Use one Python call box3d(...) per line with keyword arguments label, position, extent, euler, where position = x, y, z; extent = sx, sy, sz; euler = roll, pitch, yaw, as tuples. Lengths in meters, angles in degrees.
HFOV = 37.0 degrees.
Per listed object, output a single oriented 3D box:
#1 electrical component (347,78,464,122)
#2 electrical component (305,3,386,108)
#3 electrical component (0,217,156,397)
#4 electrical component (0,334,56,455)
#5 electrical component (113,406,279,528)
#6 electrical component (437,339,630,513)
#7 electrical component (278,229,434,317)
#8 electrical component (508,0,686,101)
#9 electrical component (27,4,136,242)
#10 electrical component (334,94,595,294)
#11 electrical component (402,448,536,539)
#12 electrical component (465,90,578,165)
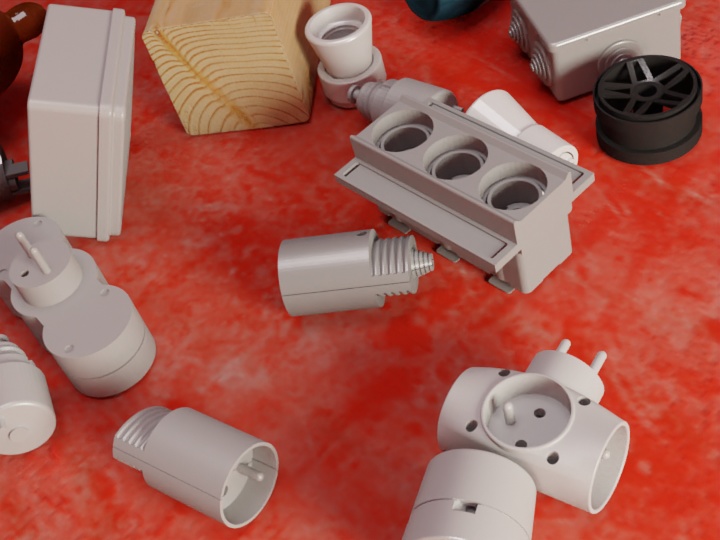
box3d(label="electrical component", position=(0.026, -0.101, 0.677), extent=(0.078, 0.040, 0.040), euler=(24, 59, 33))
box3d(label="electrical component", position=(-0.008, -0.142, 0.714), extent=(0.045, 0.055, 0.045), euler=(-9, 47, 9))
box3d(label="electrical component", position=(-0.175, 0.008, 0.616), extent=(0.052, 0.073, 0.138), euler=(-38, 49, -18))
box3d(label="electrical component", position=(-0.193, 0.065, 0.592), extent=(0.040, 0.040, 0.078), euler=(-26, 46, -7))
box3d(label="electrical component", position=(-0.085, 0.091, 0.532), extent=(0.081, 0.043, 0.043), euler=(18, 56, 30))
box3d(label="electrical component", position=(0.089, 0.064, 0.502), extent=(0.077, 0.044, 0.079), euler=(18, 56, 30))
box3d(label="electrical component", position=(0.000, 0.000, 0.590), extent=(0.081, 0.043, 0.043), euler=(-7, 47, 12))
box3d(label="electrical component", position=(0.149, -0.161, 0.687), extent=(0.100, 0.048, 0.099), euler=(-19, 46, -1))
box3d(label="electrical component", position=(-0.175, -0.093, 0.680), extent=(0.056, 0.108, 0.108), euler=(4, 45, -11))
box3d(label="electrical component", position=(0.057, -0.042, 0.596), extent=(0.079, 0.063, 0.121), euler=(-41, 50, -21))
box3d(label="electrical component", position=(0.048, 0.111, 0.466), extent=(0.055, 0.055, 0.047), euler=(3, 46, 20))
box3d(label="electrical component", position=(0.094, -0.071, 0.628), extent=(0.044, 0.044, 0.065), euler=(-36, 53, -16))
